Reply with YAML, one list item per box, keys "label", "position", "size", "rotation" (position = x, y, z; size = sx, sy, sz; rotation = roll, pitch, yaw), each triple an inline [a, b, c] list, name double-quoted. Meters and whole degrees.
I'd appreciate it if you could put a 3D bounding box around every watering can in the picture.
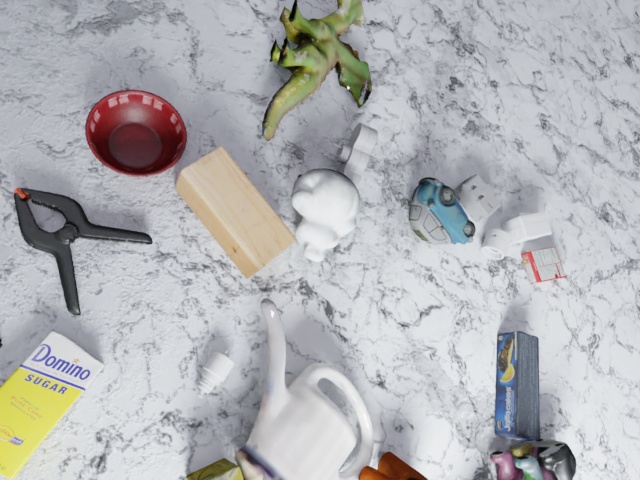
- label: "watering can"
  position: [-0.044, 0.278, 0.804]
  size: [0.228, 0.103, 0.344]
  rotation: [-46, 109, -29]

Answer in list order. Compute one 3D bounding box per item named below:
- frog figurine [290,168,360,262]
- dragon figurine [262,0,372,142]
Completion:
- label: "frog figurine"
  position: [0.003, -0.048, 0.944]
  size: [0.136, 0.121, 0.163]
  rotation: [39, 49, -29]
- label: "dragon figurine"
  position: [0.015, -0.359, 1.072]
  size: [0.242, 0.121, 0.415]
  rotation: [16, 76, -27]
